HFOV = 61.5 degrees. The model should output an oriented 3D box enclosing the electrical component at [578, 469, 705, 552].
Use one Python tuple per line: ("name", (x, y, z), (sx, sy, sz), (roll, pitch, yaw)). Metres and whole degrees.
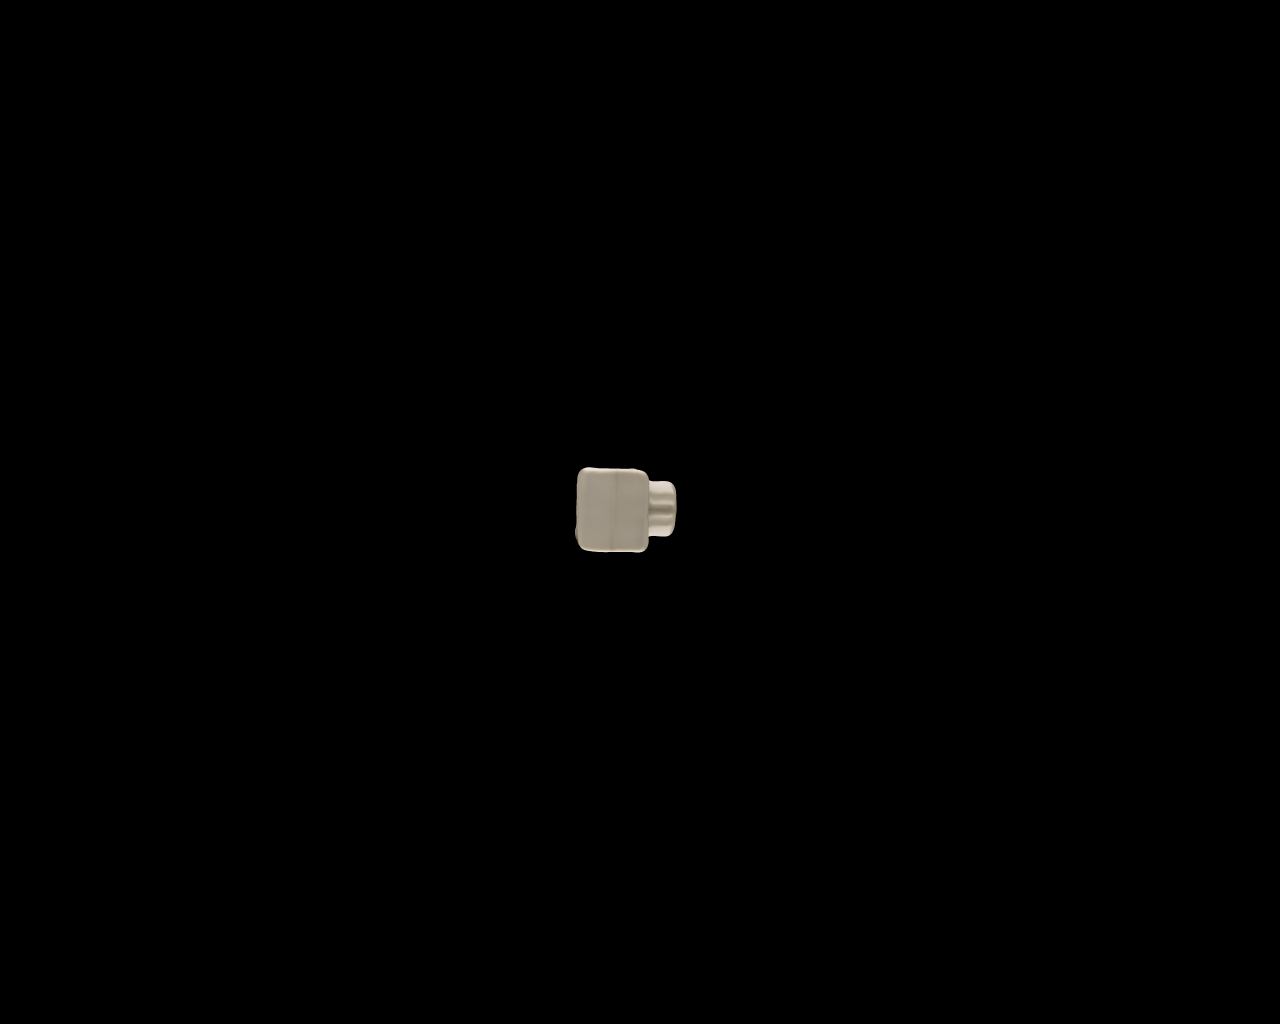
("electrical component", (0.001, -0.003, 0.650), (0.076, 0.047, 0.083), (0, 2, -4))
